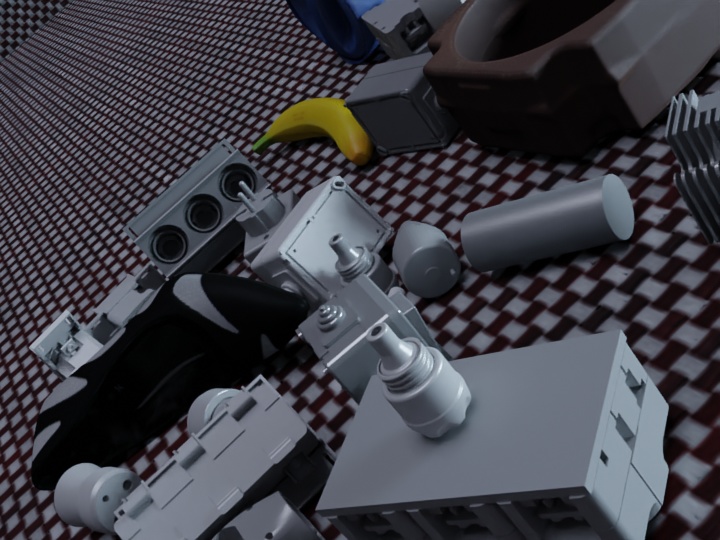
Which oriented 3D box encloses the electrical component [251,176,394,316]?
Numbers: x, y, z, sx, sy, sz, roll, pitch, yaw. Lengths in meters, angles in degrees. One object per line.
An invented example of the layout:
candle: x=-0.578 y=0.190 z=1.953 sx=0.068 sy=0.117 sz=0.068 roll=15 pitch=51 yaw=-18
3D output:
electrical component: x=-0.033 y=-0.011 z=0.790 sx=0.096 sy=0.062 sz=0.061 roll=-55 pitch=17 yaw=-28

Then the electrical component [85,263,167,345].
electrical component: x=-0.194 y=0.038 z=0.938 sx=0.081 sy=0.042 sz=0.064 roll=-48 pitch=31 yaw=-16

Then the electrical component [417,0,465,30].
electrical component: x=0.095 y=-0.256 z=0.964 sx=0.060 sy=0.108 sz=0.108 roll=-14 pitch=37 yaw=49

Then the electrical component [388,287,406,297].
electrical component: x=0.017 y=0.035 z=0.700 sx=0.035 sy=0.035 sz=0.061 roll=-18 pitch=32 yaw=34

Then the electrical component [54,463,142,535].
electrical component: x=-0.178 y=0.157 z=0.741 sx=0.055 sy=0.045 sz=0.045 roll=-5 pitch=43 yaw=46

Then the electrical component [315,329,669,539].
electrical component: x=0.066 y=0.094 z=0.526 sx=0.150 sy=0.061 sz=0.089 roll=-15 pitch=36 yaw=38

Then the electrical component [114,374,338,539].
electrical component: x=-0.081 y=0.127 z=0.636 sx=0.121 sy=0.063 sz=0.079 roll=-43 pitch=69 yaw=-8

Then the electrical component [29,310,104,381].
electrical component: x=-0.233 y=0.075 z=0.899 sx=0.064 sy=0.081 sz=0.042 roll=30 pitch=69 yaw=30

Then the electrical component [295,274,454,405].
electrical component: x=0.012 y=0.047 z=0.621 sx=0.061 sy=0.096 sz=0.061 roll=-40 pitch=28 yaw=-2

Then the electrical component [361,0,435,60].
electrical component: x=0.047 y=-0.227 z=1.027 sx=0.050 sy=0.055 sz=0.089 roll=-38 pitch=28 yaw=2

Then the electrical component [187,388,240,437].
electrical component: x=-0.082 y=0.101 z=0.710 sx=0.055 sy=0.045 sz=0.045 roll=-5 pitch=43 yaw=47

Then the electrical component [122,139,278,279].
electrical component: x=-0.140 y=-0.046 z=0.968 sx=0.121 sy=0.078 sz=0.063 roll=-43 pitch=-1 yaw=-8

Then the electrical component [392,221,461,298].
electrical component: x=0.042 y=-0.012 z=0.734 sx=0.040 sy=0.040 sz=0.078 roll=-35 pitch=28 yaw=7

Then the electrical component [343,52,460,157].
electrical component: x=0.047 y=-0.140 z=0.893 sx=0.096 sy=0.061 sz=0.061 roll=-1 pitch=46 yaw=49

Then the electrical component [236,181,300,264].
electrical component: x=-0.075 y=-0.039 z=0.873 sx=0.047 sy=0.076 sz=0.065 roll=-30 pitch=29 yaw=16

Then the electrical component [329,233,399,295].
electrical component: x=0.000 y=0.000 z=0.743 sx=0.035 sy=0.061 sz=0.035 roll=-29 pitch=29 yaw=18

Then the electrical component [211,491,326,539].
electrical component: x=-0.051 y=0.168 z=0.574 sx=0.077 sy=0.043 sz=0.079 roll=-43 pitch=28 yaw=-8

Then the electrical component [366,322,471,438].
electrical component: x=0.024 y=0.049 z=0.505 sx=0.035 sy=0.061 sz=0.035 roll=-29 pitch=29 yaw=18
